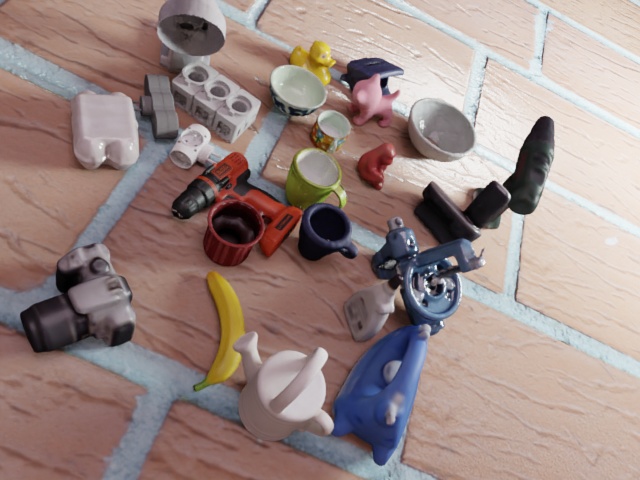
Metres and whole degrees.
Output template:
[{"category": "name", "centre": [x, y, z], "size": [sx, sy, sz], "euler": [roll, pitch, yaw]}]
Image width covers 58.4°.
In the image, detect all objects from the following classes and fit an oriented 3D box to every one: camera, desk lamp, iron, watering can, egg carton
[{"category": "camera", "centre": [-0.341, 0.086, 0.795], "size": [0.137, 0.100, 0.143], "euler": [-21, 70, -32]}, {"category": "desk lamp", "centre": [-0.246, -0.414, 1.083], "size": [0.118, 0.213, 0.203], "euler": [7, 57, -19]}, {"category": "iron", "centre": [0.122, 0.208, 0.896], "size": [0.118, 0.141, 0.259], "euler": [33, 52, -1]}, {"category": "watering can", "centre": [-0.050, 0.202, 0.791], "size": [0.173, 0.194, 0.101], "euler": [24, 53, -8]}, {"category": "egg carton", "centre": [-0.366, -0.188, 0.978], "size": [0.107, 0.069, 0.150], "euler": [-4, 61, -25]}]

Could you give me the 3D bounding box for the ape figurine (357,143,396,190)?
[{"category": "ape figurine", "centre": [0.122, -0.159, 1.159], "size": [0.076, 0.092, 0.078], "euler": [44, 53, 7]}]

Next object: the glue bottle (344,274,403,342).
[{"category": "glue bottle", "centre": [0.093, 0.101, 0.931], "size": [0.037, 0.173, 0.078], "euler": [-4, 61, -25]}]

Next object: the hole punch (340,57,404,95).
[{"category": "hole punch", "centre": [0.118, -0.377, 1.296], "size": [0.109, 0.091, 0.101], "euler": [-21, 69, -32]}]

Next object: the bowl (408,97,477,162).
[{"category": "bowl", "centre": [0.260, -0.232, 1.277], "size": [0.168, 0.074, 0.167], "euler": [11, 56, -17]}]

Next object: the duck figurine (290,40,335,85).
[{"category": "duck figurine", "centre": [-0.012, -0.400, 1.257], "size": [0.104, 0.086, 0.078], "euler": [38, 52, 3]}]

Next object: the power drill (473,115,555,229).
[{"category": "power drill", "centre": [0.402, -0.124, 1.187], "size": [0.076, 0.208, 0.230], "euler": [26, 53, -6]}]

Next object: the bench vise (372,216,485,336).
[{"category": "bench vise", "centre": [0.176, 0.042, 0.975], "size": [0.207, 0.219, 0.122], "euler": [47, 54, 10]}]

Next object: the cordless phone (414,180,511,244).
[{"category": "cordless phone", "centre": [0.283, -0.080, 1.121], "size": [0.147, 0.185, 0.094], "euler": [47, 53, 10]}]

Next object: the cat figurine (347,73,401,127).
[{"category": "cat figurine", "centre": [0.115, -0.305, 1.232], "size": [0.128, 0.117, 0.067], "euler": [-6, 62, -26]}]

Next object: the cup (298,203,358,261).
[{"category": "cup", "centre": [0.009, 0.004, 1.005], "size": [0.117, 0.095, 0.092], "euler": [42, 53, 6]}]
